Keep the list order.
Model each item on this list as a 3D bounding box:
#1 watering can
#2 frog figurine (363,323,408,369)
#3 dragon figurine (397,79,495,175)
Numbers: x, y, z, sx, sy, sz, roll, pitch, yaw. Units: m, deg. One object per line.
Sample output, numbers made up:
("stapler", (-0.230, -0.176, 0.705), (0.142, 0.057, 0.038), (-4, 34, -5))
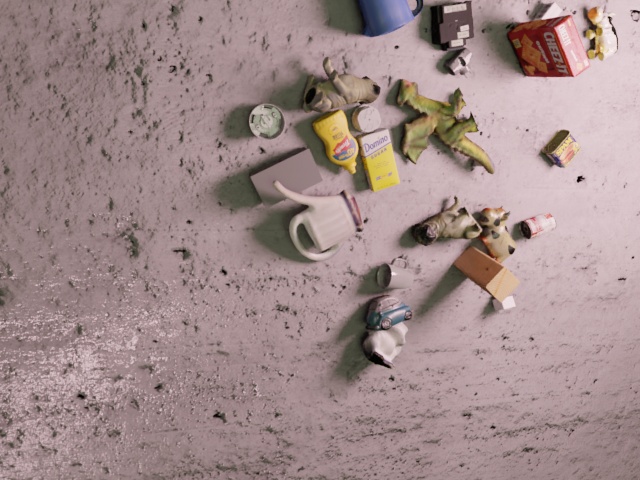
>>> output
("watering can", (0.005, -0.077, 1.525), (0.225, 0.106, 0.340), (-28, 130, -5))
("frog figurine", (0.221, 0.340, 1.741), (0.136, 0.121, 0.163), (34, 59, -14))
("dragon figurine", (0.367, -0.324, 1.594), (0.241, 0.124, 0.405), (-26, 110, 12))
